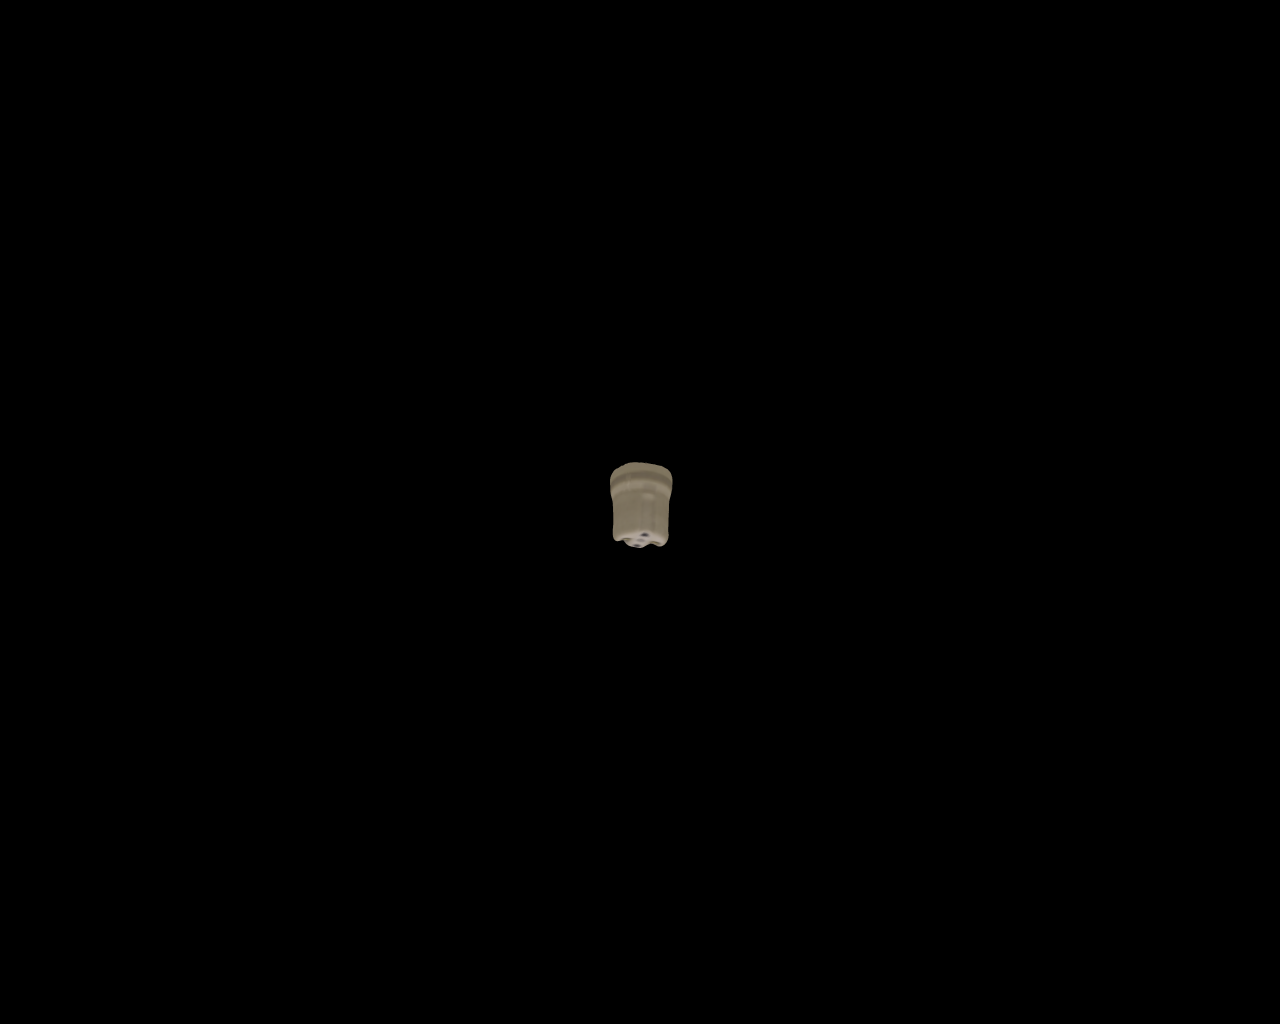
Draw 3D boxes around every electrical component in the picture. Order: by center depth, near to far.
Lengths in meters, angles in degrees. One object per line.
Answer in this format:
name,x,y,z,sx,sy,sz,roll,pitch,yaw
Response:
electrical component,0.001,-0.003,0.650,0.040,0.046,0.040,0,-26,0
